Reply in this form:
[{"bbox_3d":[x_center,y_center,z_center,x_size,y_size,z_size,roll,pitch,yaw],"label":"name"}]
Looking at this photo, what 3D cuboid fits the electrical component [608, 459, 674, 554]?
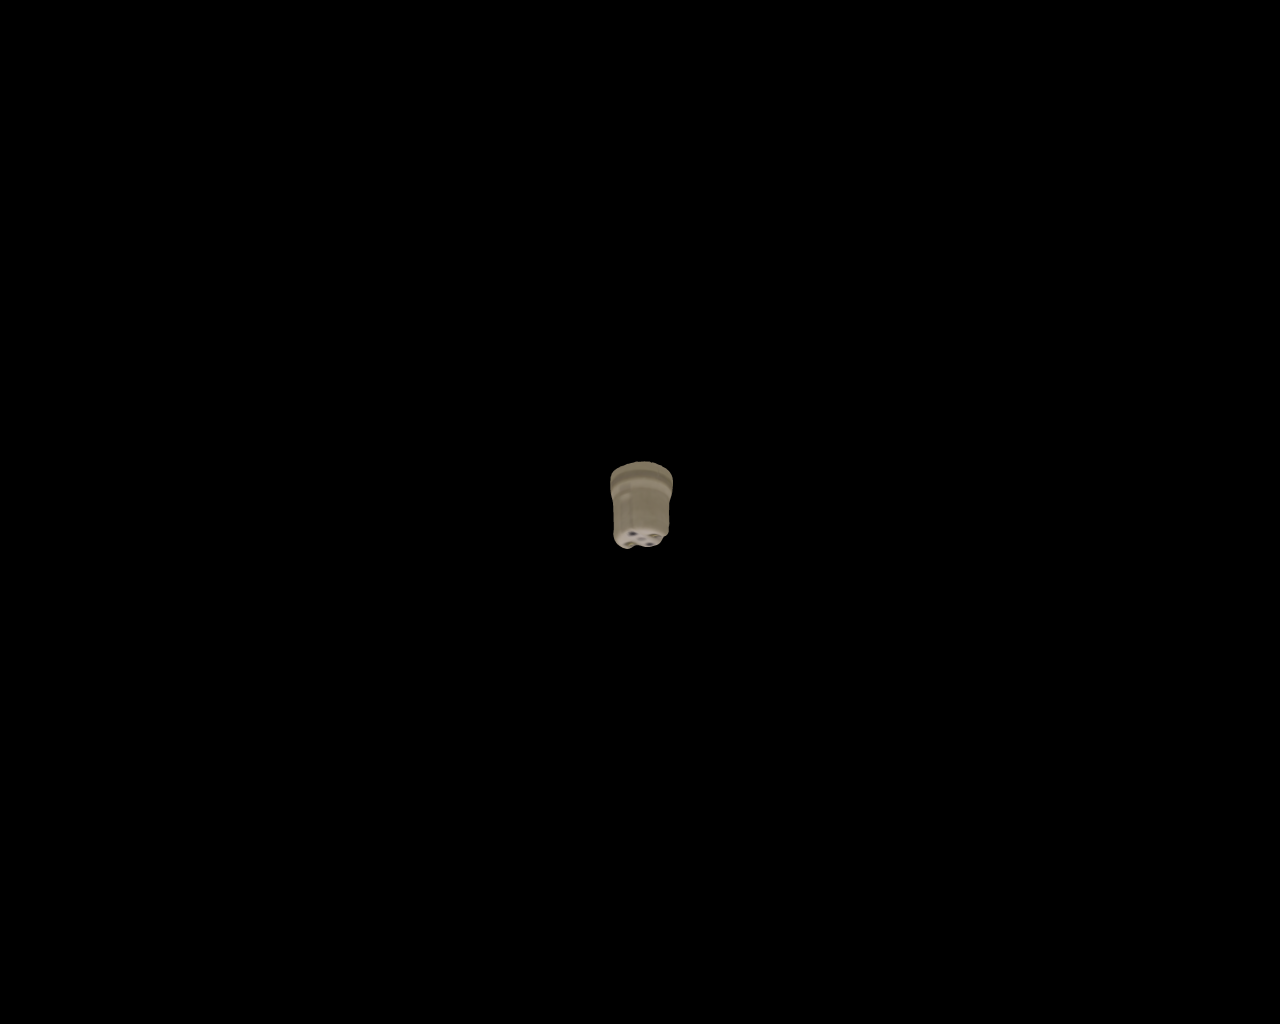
[{"bbox_3d":[0.001,-0.003,0.650,0.040,0.046,0.040,0,-31,0],"label":"electrical component"}]
